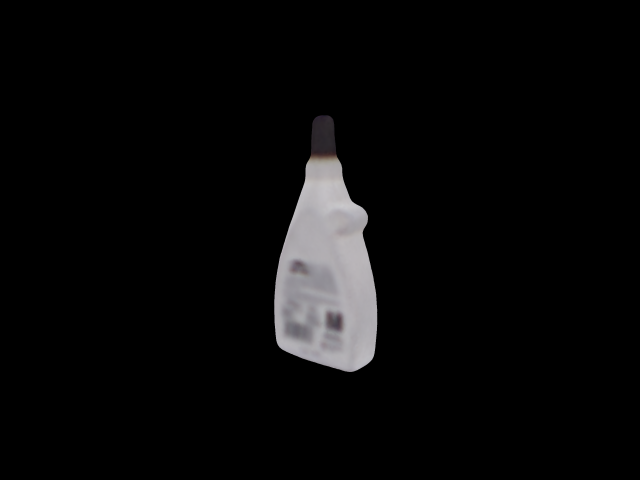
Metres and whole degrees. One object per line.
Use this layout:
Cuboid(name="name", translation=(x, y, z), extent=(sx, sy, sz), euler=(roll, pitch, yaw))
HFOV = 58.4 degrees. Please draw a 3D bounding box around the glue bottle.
Cuboid(name="glue bottle", translation=(0.004, 0.001, 0.400), extent=(0.077, 0.173, 0.037), euler=(11, 19, 34))
